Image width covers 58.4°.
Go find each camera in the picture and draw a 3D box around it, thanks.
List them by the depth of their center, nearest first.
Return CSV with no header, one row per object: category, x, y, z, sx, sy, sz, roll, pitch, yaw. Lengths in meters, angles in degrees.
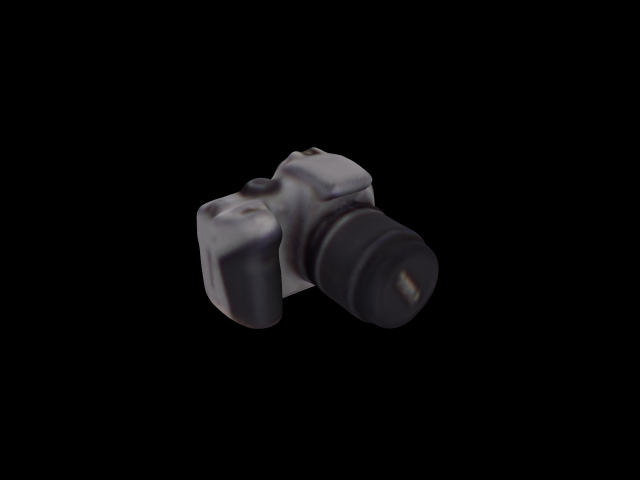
camera,0.004,0.001,0.400,0.143,0.101,0.136,-19,34,-31
